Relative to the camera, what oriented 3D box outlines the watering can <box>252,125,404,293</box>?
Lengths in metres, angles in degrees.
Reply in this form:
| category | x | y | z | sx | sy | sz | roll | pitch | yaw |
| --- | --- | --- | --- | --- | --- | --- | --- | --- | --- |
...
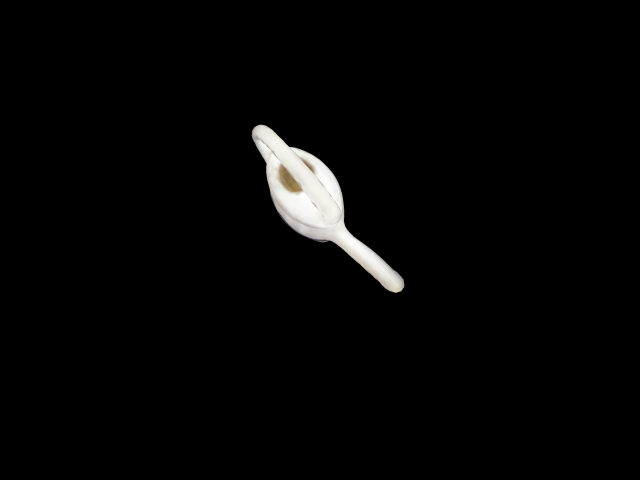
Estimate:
| category | x | y | z | sx | sy | sz | roll | pitch | yaw |
| --- | --- | --- | --- | --- | --- | --- | --- | --- | --- |
| watering can | 0.003 | -0.043 | 0.850 | 0.104 | 0.350 | 0.222 | -38 | -9 | -6 |
